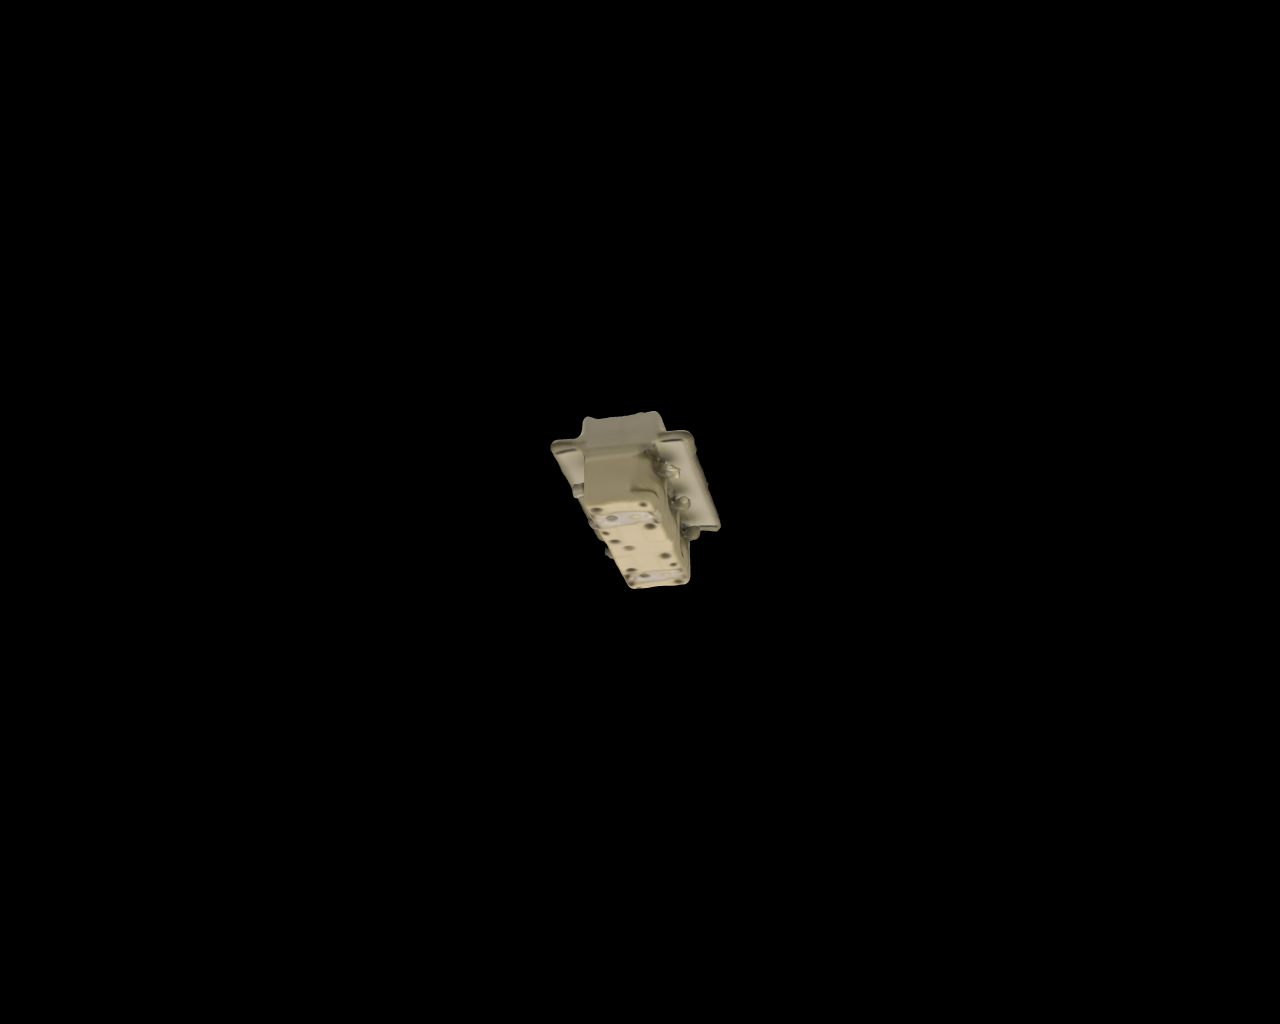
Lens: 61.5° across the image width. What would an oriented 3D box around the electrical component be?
[{"bbox_3d":[0.001,-0.003,0.650,0.079,0.063,0.121,-5,-28,10],"label":"electrical component"}]
